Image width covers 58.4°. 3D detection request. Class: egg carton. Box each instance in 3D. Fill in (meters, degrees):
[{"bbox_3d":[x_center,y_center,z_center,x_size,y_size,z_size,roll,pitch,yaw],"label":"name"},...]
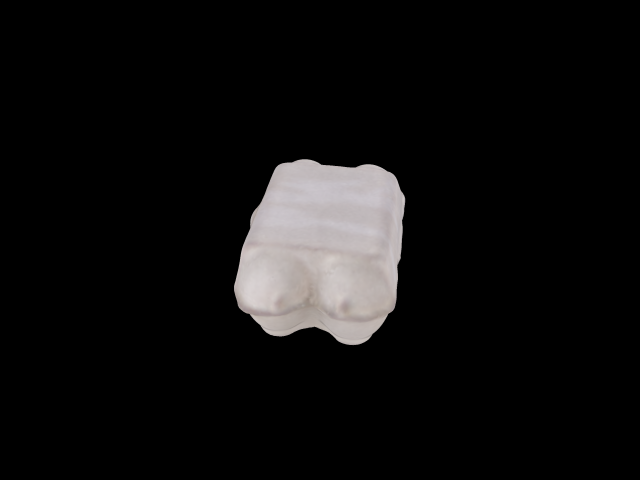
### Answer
[{"bbox_3d":[0.004,0.001,0.400,0.107,0.069,0.150,5,40,6],"label":"egg carton"}]
